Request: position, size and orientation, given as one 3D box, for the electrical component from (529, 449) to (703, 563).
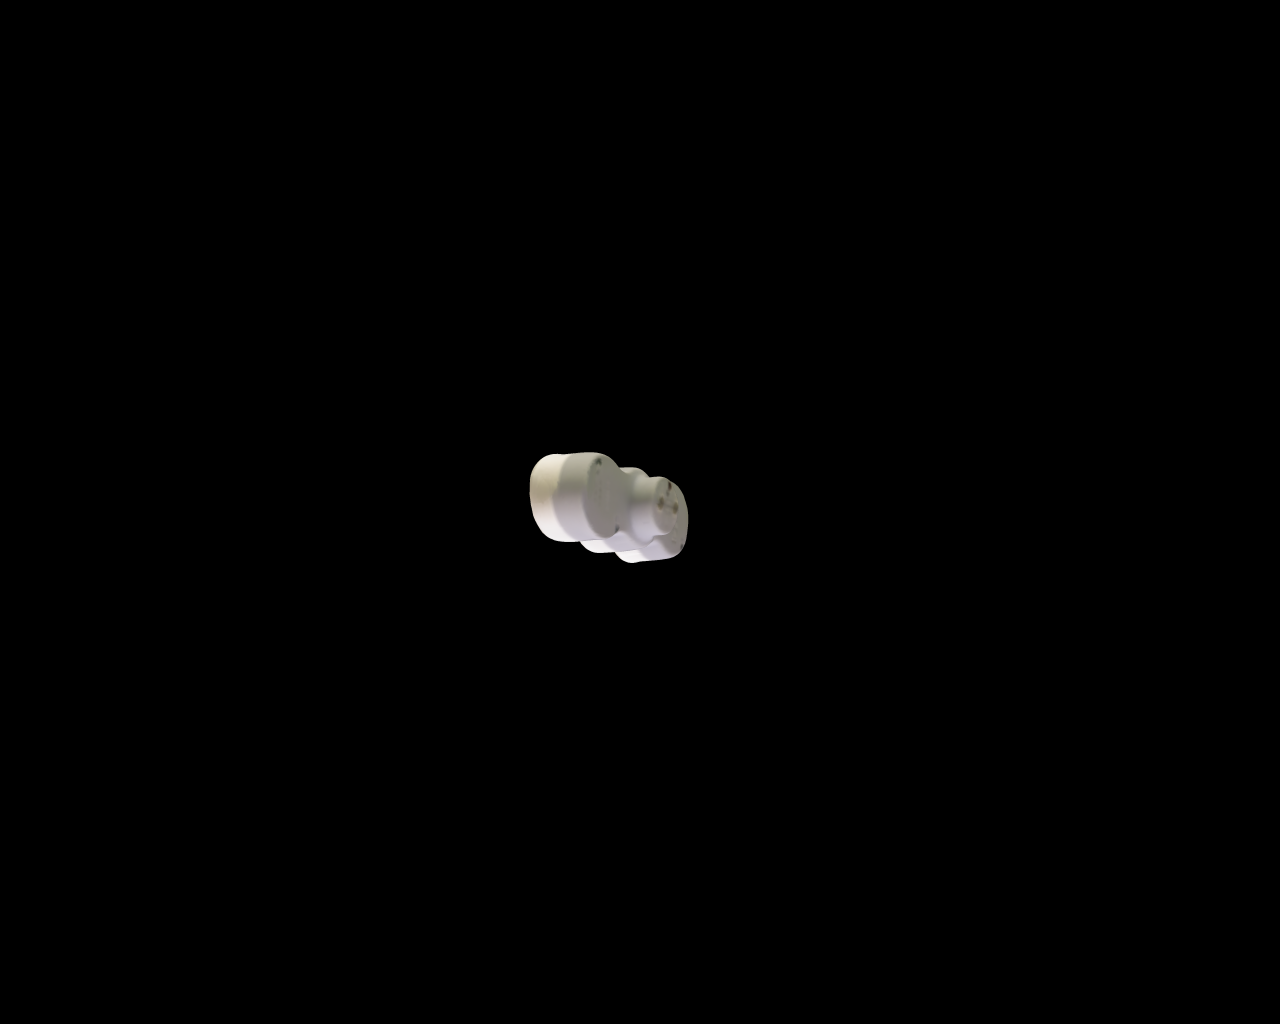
[{"bbox_3d":[0.001,-0.003,0.650,0.074,0.052,0.138,-6,-13,27],"label":"electrical component"}]
